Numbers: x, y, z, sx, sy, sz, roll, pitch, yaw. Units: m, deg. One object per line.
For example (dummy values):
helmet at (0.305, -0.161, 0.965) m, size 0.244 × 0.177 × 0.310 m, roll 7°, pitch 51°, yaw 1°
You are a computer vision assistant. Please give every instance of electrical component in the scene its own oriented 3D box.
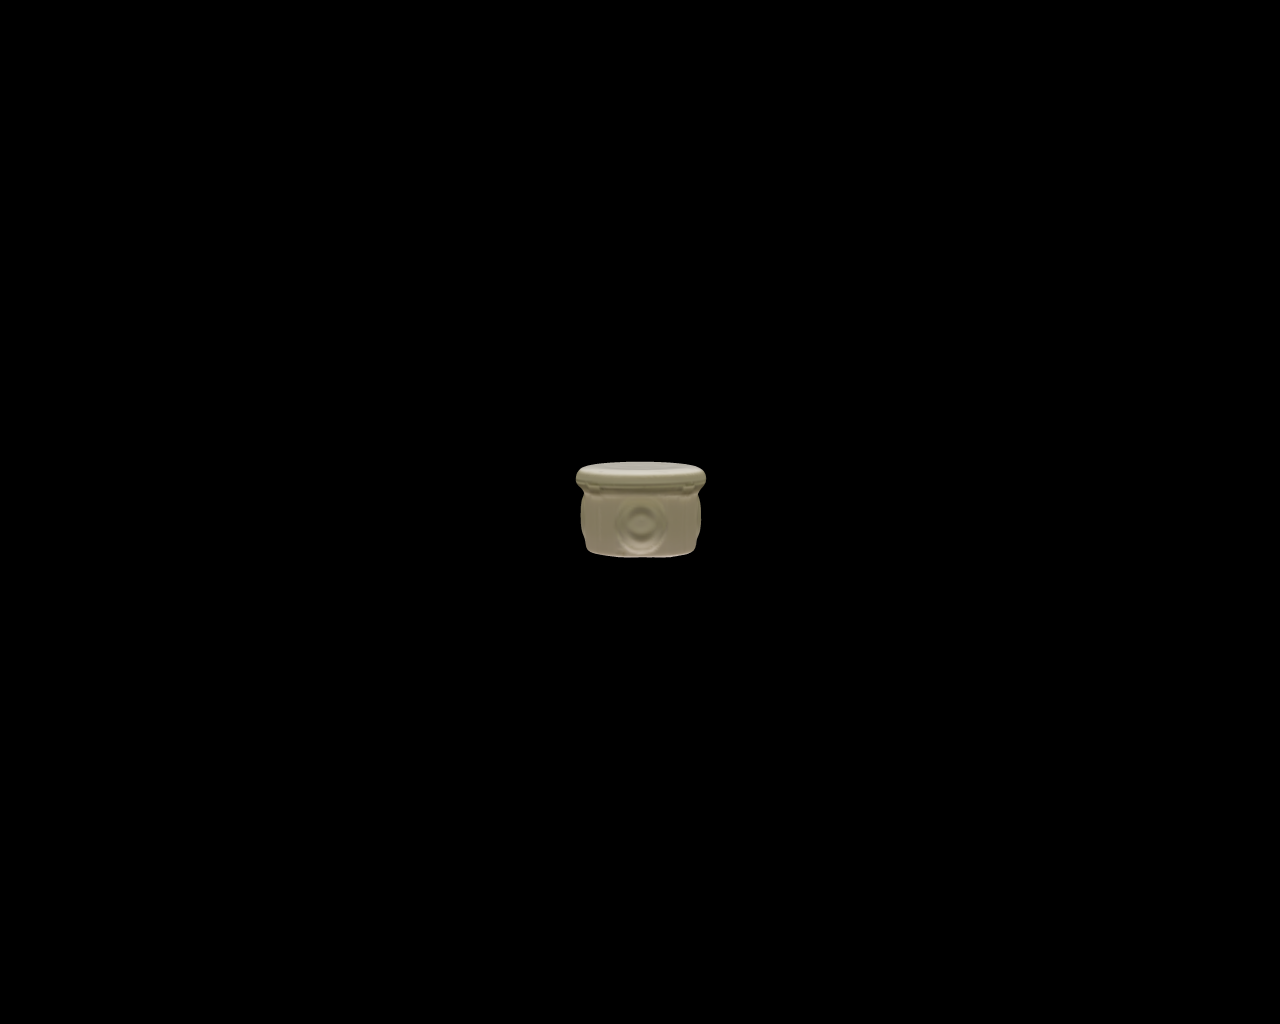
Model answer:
electrical component at (0.001, -0.003, 0.650) m, size 0.080 × 0.051 × 0.080 m, roll 0°, pitch 8°, yaw 0°
